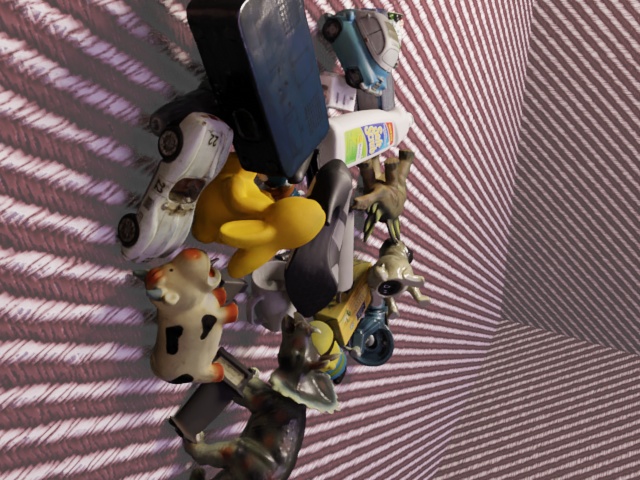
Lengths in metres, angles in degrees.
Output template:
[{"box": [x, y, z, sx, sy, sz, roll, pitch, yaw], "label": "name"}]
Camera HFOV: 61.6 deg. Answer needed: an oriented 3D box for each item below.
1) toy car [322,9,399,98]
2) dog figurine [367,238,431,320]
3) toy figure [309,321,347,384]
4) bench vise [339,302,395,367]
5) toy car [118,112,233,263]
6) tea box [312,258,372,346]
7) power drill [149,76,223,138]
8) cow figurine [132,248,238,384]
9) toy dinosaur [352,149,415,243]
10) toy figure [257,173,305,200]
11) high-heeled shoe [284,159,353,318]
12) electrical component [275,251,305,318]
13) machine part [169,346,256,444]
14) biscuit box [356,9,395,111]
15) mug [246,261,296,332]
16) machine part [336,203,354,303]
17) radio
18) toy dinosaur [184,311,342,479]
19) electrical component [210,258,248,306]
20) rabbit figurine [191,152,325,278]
[{"box": [0.081, -0.331, 0.915, 0.109, 0.103, 0.161, -3, 67, -58], "label": "toy car"}, {"box": [0.149, 0.050, 1.162, 0.172, 0.121, 0.191, 63, 12, -47], "label": "dog figurine"}, {"box": [0.005, 0.232, 1.107, 0.180, 0.082, 0.089, 54, 44, -50], "label": "toy figure"}, {"box": [0.117, 0.206, 1.259, 0.240, 0.129, 0.223, -18, 120, -67], "label": "bench vise"}, {"box": [-0.170, -0.055, 0.628, 0.201, 0.056, 0.073, -59, 157, 16], "label": "toy car"}, {"box": [0.056, 0.130, 1.165, 0.169, 0.068, 0.098, -57, 145, -35], "label": "tea box"}, {"box": [-0.117, -0.232, 0.671, 0.232, 0.086, 0.207, -20, 115, -55], "label": "power drill"}, {"box": [-0.176, 0.098, 0.692, 0.127, 0.086, 0.194, -2, 118, -37], "label": "cow figurine"}, {"box": [0.143, -0.100, 1.179, 0.471, 0.105, 0.198, -34, 130, -65], "label": "toy dinosaur"}, {"box": [-0.066, -0.101, 0.845, 0.064, 0.058, 0.154, -28, 141, -9], "label": "toy figure"}, {"box": [-0.002, -0.003, 0.837, 0.145, 0.086, 0.248, -83, -173, -48], "label": "high-heeled shoe"}, {"box": [-0.043, 0.084, 0.957, 0.048, 0.075, 0.119, -18, 121, -59], "label": "electrical component"}, {"box": [-0.165, 0.232, 0.804, 0.139, 0.084, 0.039, -53, 171, -23], "label": "machine part"}, {"box": [0.103, -0.342, 1.050, 0.063, 0.059, 0.202, -51, 144, -38], "label": "biscuit box"}, {"box": [-0.079, 0.106, 0.895, 0.109, 0.081, 0.107, -44, 145, -45], "label": "mug"}, {"box": [0.027, 0.013, 1.052, 0.079, 0.079, 0.242, -36, 131, -51], "label": "machine part"}, {"box": [-0.063, -0.193, 0.634, 0.131, 0.073, 0.229, -58, 146, -35], "label": "radio"}, {"box": [-0.095, 0.317, 0.837, 0.405, 0.192, 0.131, -67, 149, -21], "label": "toy dinosaur"}, {"box": [-0.148, 0.066, 0.789, 0.078, 0.045, 0.102, -53, 155, 18], "label": "electrical component"}, {"box": [-0.082, -0.033, 0.725, 0.162, 0.173, 0.121, -55, 150, -43], "label": "rabbit figurine"}]
